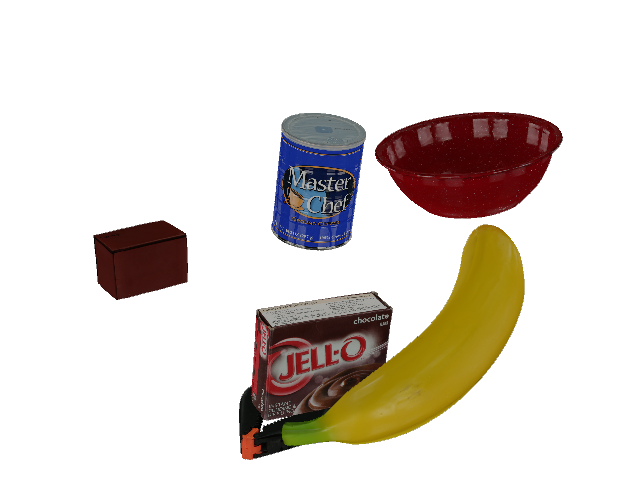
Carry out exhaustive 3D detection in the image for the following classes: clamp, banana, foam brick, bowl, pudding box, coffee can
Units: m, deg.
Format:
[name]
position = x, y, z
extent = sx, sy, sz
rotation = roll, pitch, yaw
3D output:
[clamp]
position = -0.009, 0.158, 1.086
extent = 0.165, 0.036, 0.209
rotation = 13, 29, 19
[banana]
position = 0.063, 0.046, 0.551
extent = 0.070, 0.037, 0.197
rotation = 18, 41, 34
[foam brick]
position = -0.175, 0.018, 1.040
extent = 0.078, 0.051, 0.053
rotation = -14, 24, -29
[bowl]
position = 0.131, -0.062, 0.934
extent = 0.162, 0.055, 0.162
rotation = -8, 23, 3
[pudding box]
position = 0.000, 0.095, 0.890
extent = 0.113, 0.090, 0.039
rotation = -9, 31, -25
[coffee can]
position = -0.004, -0.073, 1.312
extent = 0.102, 0.140, 0.103
rotation = 6, 28, -3
